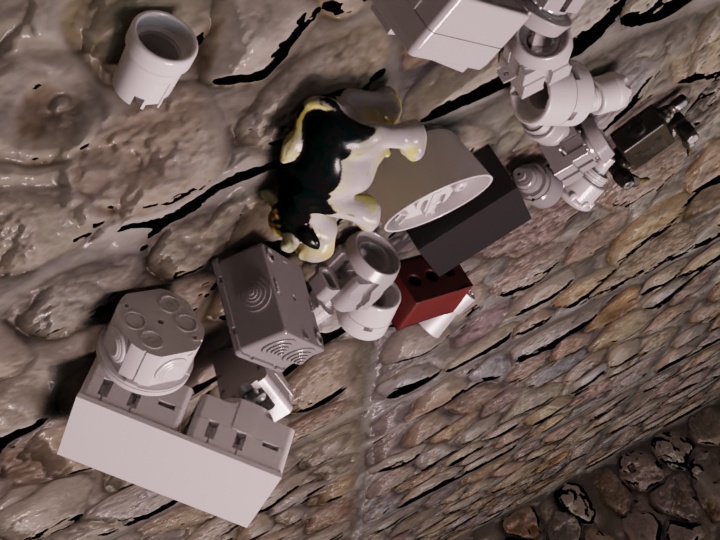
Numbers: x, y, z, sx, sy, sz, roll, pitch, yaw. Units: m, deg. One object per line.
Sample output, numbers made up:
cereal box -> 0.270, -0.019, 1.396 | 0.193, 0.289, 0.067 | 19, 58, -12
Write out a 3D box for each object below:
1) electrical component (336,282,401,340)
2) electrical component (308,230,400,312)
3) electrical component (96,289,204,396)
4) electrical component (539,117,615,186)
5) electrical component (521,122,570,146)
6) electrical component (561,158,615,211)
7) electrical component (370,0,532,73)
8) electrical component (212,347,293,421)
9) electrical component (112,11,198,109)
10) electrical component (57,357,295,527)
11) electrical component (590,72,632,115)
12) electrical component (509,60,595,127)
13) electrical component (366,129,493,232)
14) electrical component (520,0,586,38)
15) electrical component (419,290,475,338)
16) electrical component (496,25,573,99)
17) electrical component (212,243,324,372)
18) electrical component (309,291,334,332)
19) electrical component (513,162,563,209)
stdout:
electrical component -> 0.010, 0.035, 1.074 | 0.055, 0.055, 0.047 | -13, 148, -35
electrical component -> 0.000, 0.000, 0.988 | 0.078, 0.058, 0.057 | -3, 148, -47
electrical component -> -0.170, 0.058, 0.876 | 0.080, 0.080, 0.051 | -9, 144, -40
electrical component -> 0.208, -0.114, 1.022 | 0.055, 0.048, 0.066 | -30, 158, 18
electrical component -> 0.158, -0.130, 0.943 | 0.035, 0.035, 0.061 | -42, 151, 25
electrical component -> 0.232, -0.094, 1.093 | 0.062, 0.048, 0.048 | -49, 151, 23
electrical component -> 0.060, -0.172, 0.708 | 0.096, 0.061, 0.061 | -2, 144, -49
electrical component -> -0.101, 0.109, 1.025 | 0.050, 0.089, 0.055 | -32, 120, 3
electrical component -> -0.121, -0.121, 0.625 | 0.040, 0.040, 0.046 | -12, 156, -37
electrical component -> -0.164, 0.151, 0.966 | 0.186, 0.060, 0.105 | 23, 138, -8
electrical component -> 0.208, -0.154, 0.955 | 0.061, 0.035, 0.035 | -18, 154, -20
electrical component -> 0.157, -0.145, 0.887 | 0.047, 0.055, 0.055 | -8, 148, -34
electrical component -> 0.056, -0.070, 0.904 | 0.099, 0.064, 0.099 | -25, 156, -12
electrical component -> 0.139, -0.200, 0.766 | 0.066, 0.048, 0.055 | -7, 140, -43
electrical component -> 0.096, 0.039, 1.202 | 0.065, 0.044, 0.044 | -42, 155, 14
electrical component -> 0.138, -0.168, 0.830 | 0.066, 0.048, 0.055 | -28, 164, -6
electrical component -> -0.076, 0.032, 0.911 | 0.048, 0.099, 0.100 | -23, 159, 14
electrical component -> -0.057, 0.047, 1.030 | 0.081, 0.043, 0.043 | -36, 156, 12
electrical component -> 0.167, -0.084, 1.038 | 0.040, 0.040, 0.078 | -39, 156, 19
